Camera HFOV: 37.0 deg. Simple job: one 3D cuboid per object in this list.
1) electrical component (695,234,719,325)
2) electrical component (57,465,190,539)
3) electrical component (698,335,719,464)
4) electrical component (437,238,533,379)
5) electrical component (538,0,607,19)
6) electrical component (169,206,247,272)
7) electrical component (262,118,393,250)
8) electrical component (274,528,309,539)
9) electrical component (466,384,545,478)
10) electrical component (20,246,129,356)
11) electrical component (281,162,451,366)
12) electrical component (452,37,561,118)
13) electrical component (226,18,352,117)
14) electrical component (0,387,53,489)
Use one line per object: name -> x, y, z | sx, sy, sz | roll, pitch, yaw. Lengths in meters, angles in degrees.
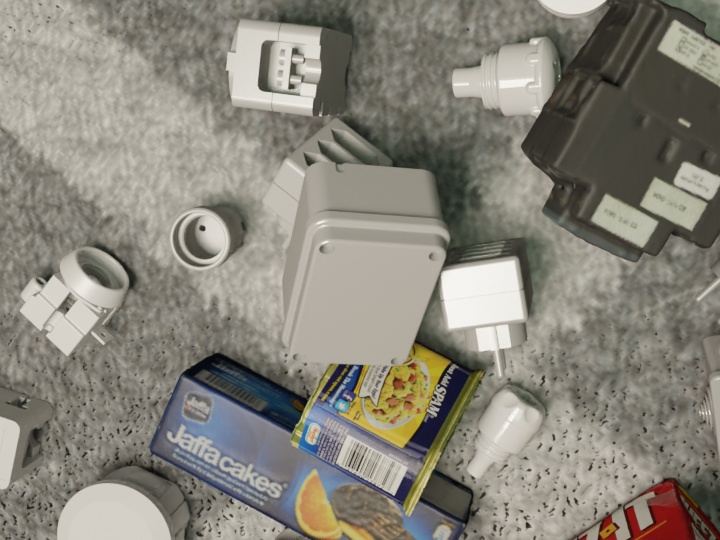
electrical component -> 0.232, -0.002, 0.627 | 0.077, 0.043, 0.079 | 45, 104, 2
electrical component -> -0.158, 0.175, 0.727 | 0.080, 0.051, 0.080 | 2, 99, 11
electrical component -> 0.248, 0.078, 0.622 | 0.100, 0.048, 0.099 | -10, 117, 13
electrical component -> 0.079, 0.026, 0.641 | 0.047, 0.083, 0.075 | -9, 97, 12
electrical component -> 0.119, -0.213, 0.600 | 0.052, 0.074, 0.138 | -2, 98, 11
electrical component -> -0.095, -0.022, 0.686 | 0.040, 0.046, 0.040 | 2, 99, 11
electrical component -> -0.027, -0.042, 0.664 | 0.047, 0.065, 0.076 | 38, 131, 3
electrical component -> -0.031, 0.200, 0.710 | 0.066, 0.048, 0.055 | -10, 105, 12
electrical component -> 0.088, 0.104, 0.677 | 0.035, 0.035, 0.061 | 33, 106, 4
electrical component -> -0.185, 0.018, 0.711 | 0.066, 0.048, 0.055 | 43, 112, 2
electrical component -> 0.000, 0.000, 0.610 | 0.078, 0.057, 0.113 | 3, 138, -12
electrical component -> 0.087, -0.112, 0.638 | 0.062, 0.048, 0.048 | 0, 99, 19
electrical component -> -0.043, -0.120, 0.638 | 0.056, 0.089, 0.050 | 9, 100, 10
electrical component -> -0.268, 0.109, 0.736 | 0.089, 0.056, 0.050 | 16, 102, 8
